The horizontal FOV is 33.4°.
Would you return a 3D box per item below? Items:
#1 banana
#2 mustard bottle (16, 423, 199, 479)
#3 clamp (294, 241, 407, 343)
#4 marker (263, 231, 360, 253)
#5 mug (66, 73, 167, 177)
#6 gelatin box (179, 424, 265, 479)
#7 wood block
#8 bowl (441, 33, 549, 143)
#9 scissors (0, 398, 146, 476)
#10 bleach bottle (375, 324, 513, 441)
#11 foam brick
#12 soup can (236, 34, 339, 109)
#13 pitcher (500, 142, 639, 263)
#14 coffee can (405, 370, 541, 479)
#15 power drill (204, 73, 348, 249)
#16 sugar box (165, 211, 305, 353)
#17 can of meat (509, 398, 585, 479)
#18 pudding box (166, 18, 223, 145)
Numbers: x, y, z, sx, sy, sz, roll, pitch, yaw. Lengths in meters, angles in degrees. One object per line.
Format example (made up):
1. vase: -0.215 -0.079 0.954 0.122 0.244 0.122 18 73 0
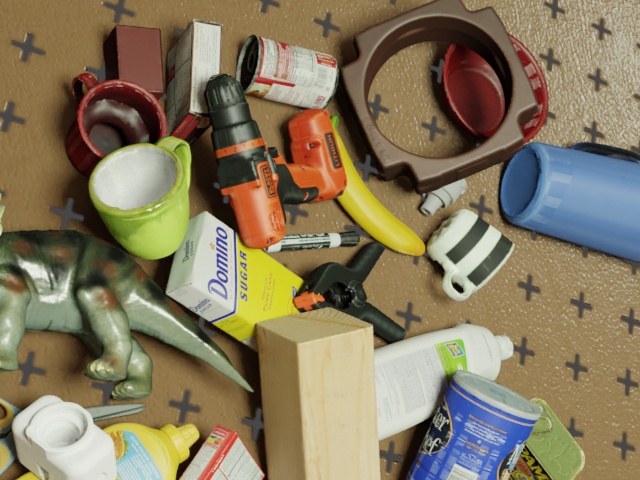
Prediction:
1. banana: 0.052 -0.054 1.257 0.069 0.037 0.198 -34 92 -30
2. mustard bottle: -0.199 0.233 1.035 0.191 0.058 0.096 -29 74 -30
3. clamp: 0.038 0.071 1.190 0.171 0.039 0.120 -17 81 -51
4. marker: -0.008 0.002 1.221 0.120 0.020 0.020 -4 78 -27
5. mug: -0.223 -0.119 1.111 0.093 0.082 0.117 -36 93 -30
6. gelatin box: -0.099 0.241 1.076 0.073 0.030 0.089 -55 142 -27
7. wood block: 0.000 0.184 1.089 0.090 0.091 0.206 -10 104 -29
8. bowl: 0.212 -0.188 1.365 0.161 0.055 0.162 8 72 -25
9. scissors: -0.271 0.195 1.036 0.201 0.016 0.096 12 72 -23
10. bleach bottle: 0.122 0.160 1.219 0.250 0.068 0.102 -13 86 -32
11. foam brick: -0.202 -0.187 1.157 0.051 0.053 0.078 2 75 -27
12. soup can: -0.038 -0.192 1.233 0.102 0.069 0.068 10 71 -25
13. pitcher: 0.357 -0.055 1.368 0.242 0.149 0.145 13 96 -20
14. coffee can: 0.164 0.227 1.163 0.102 0.103 0.140 22 97 -20
15. power drill: -0.048 -0.095 1.152 0.187 0.057 0.184 -24 101 -57
16. sugar box: -0.077 0.055 1.119 0.176 0.048 0.093 38 44 -36
17. can of meat: 0.243 0.238 1.243 0.057 0.084 0.102 -41 96 -30
18. pudding box: -0.138 -0.171 1.163 0.039 0.090 0.113 6 73 -25
